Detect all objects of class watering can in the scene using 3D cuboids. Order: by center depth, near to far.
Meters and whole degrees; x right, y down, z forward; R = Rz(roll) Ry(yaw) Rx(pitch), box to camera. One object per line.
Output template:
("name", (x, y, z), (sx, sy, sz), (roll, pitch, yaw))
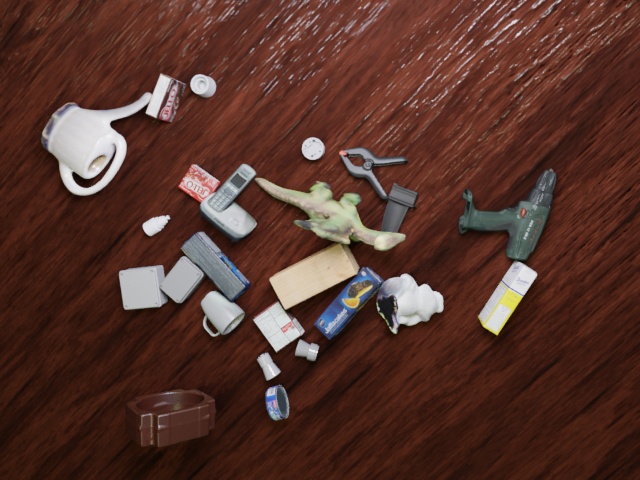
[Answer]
("watering can", (-0.605, -0.290, 1.381), (0.225, 0.345, 0.104), (35, 9, 5))

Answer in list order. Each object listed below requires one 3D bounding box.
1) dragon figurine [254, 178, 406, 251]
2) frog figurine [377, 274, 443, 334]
("dragon figurine", (0.004, -0.062, 1.241), (0.411, 0.121, 0.245), (18, 13, 4))
("frog figurine", (0.228, 0.149, 1.300), (0.160, 0.136, 0.123), (-18, 13, -26))
